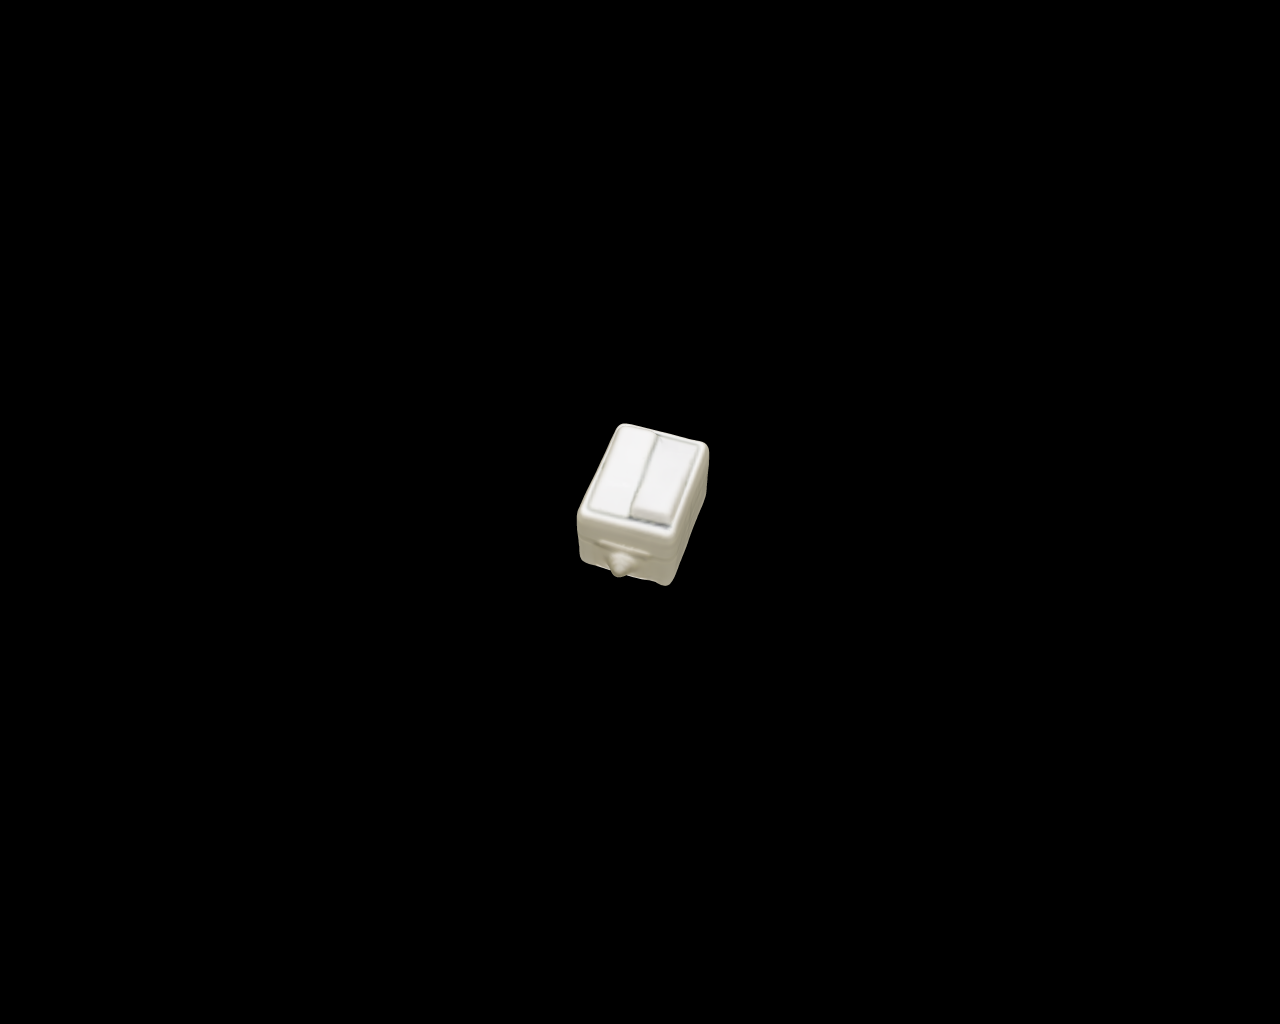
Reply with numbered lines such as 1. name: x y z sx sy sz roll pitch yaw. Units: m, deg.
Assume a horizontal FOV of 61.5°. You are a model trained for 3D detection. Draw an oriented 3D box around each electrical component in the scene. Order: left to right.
1. electrical component: 0.001 -0.003 0.650 0.062 0.096 0.061 15 -36 11
